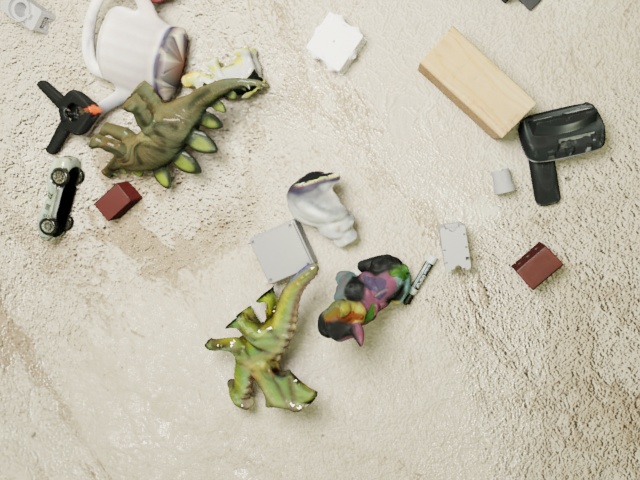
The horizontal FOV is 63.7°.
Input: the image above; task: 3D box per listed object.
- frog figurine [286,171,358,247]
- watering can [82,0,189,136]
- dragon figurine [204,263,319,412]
[{"bbox_3d":[0.003,-0.053,1.051,0.137,0.124,0.157,-1,111,43],"label":"frog figurine"},{"bbox_3d":[-0.399,-0.354,1.084,0.224,0.106,0.341,21,115,5],"label":"watering can"},{"bbox_3d":[-0.087,0.237,1.073,0.404,0.124,0.243,-37,87,33],"label":"dragon figurine"}]
